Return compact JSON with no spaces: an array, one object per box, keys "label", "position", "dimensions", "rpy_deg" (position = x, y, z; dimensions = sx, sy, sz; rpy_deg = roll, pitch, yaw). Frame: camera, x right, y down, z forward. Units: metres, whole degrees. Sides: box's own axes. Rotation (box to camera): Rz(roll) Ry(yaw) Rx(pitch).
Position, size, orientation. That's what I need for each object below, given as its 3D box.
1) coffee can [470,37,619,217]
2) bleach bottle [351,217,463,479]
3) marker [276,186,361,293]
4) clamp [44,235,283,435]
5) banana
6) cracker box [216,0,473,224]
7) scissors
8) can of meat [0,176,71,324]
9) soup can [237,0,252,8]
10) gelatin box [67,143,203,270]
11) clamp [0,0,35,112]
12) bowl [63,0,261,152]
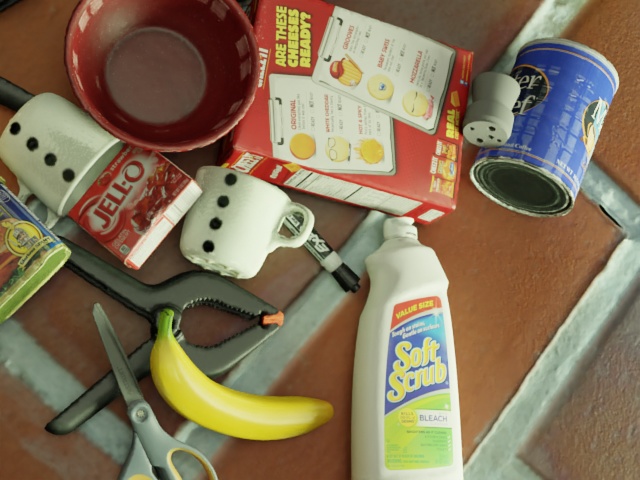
[{"label":"coffee can","position":[0.215,-0.107,1.023],"dimensions":[0.102,0.103,0.140],"rpy_deg":[28,70,-10]},{"label":"bleach bottle","position":[0.070,0.103,0.947],"dimensions":[0.102,0.068,0.251],"rpy_deg":[3,74,-20]},{"label":"marker","position":[-0.006,0.001,0.968],"dimensions":[0.121,0.020,0.020],"rpy_deg":[47,68,-3]},{"label":"clamp","position":[-0.137,0.064,0.899],"dimensions":[0.209,0.036,0.164],"rpy_deg":[-9,81,-16]},{"label":"banana","position":[-0.072,0.129,0.881],"dimensions":[0.197,0.037,0.070],"rpy_deg":[35,102,-35]},{"label":"cracker box","position":[0.025,-0.120,0.975],"dimensions":[0.213,0.072,0.164],"rpy_deg":[14,71,-16]},{"label":"scissors","position":[-0.157,0.157,0.858],"dimensions":[0.096,0.016,0.201],"rpy_deg":[-39,106,-15]},{"label":"can of meat","position":[-0.262,0.013,0.845],"dimensions":[0.084,0.057,0.102],"rpy_deg":[44,82,3]},{"label":"soup can","position":[-0.088,-0.273,0.979],"dimensions":[0.068,0.069,0.102],"rpy_deg":[8,74,-17]},{"label":"gelatin box","position":[-0.154,-0.031,0.884],"dimensions":[0.073,0.030,0.089],"rpy_deg":[37,83,24]},{"label":"clamp","position":[-0.314,-0.154,0.892],"dimensions":[0.171,0.039,0.120],"rpy_deg":[-13,77,-18]},{"label":"bowl","position":[-0.134,-0.146,0.895],"dimensions":[0.162,0.055,0.162],"rpy_deg":[3,80,-16]}]
